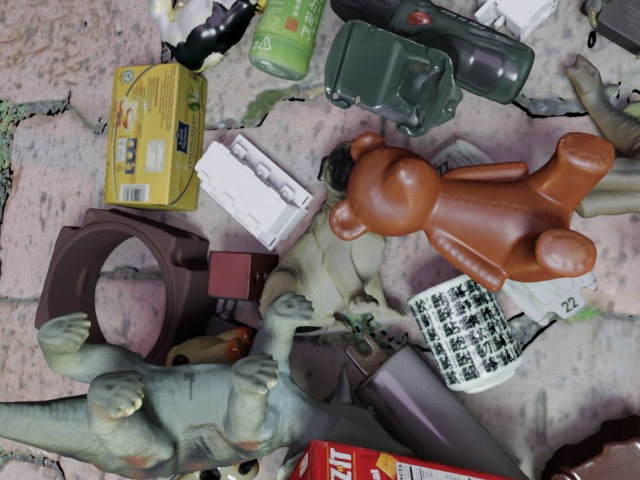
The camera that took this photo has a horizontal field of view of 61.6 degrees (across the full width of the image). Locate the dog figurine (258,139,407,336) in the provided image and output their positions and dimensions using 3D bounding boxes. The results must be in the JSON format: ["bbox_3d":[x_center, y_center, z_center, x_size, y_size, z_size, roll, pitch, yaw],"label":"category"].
[{"bbox_3d":[0.002,-0.001,0.576,0.172,0.121,0.190,-11,68,15],"label":"dog figurine"}]

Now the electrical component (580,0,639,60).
[{"bbox_3d":[0.299,-0.210,0.502,0.078,0.045,0.102,-46,74,13],"label":"electrical component"}]

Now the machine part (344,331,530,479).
[{"bbox_3d":[0.116,0.188,0.522,0.079,0.079,0.243,-46,73,11],"label":"machine part"}]

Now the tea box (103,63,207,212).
[{"bbox_3d":[-0.201,-0.122,0.659,0.098,0.068,0.169,5,87,19],"label":"tea box"}]

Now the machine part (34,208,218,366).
[{"bbox_3d":[-0.233,0.072,0.648,0.202,0.087,0.201,17,91,18],"label":"machine part"}]

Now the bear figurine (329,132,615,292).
[{"bbox_3d":[0.111,-0.037,0.445,0.196,0.132,0.120,21,73,3],"label":"bear figurine"}]

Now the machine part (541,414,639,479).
[{"bbox_3d":[0.280,0.243,0.454,0.180,0.056,0.179,3,96,28],"label":"machine part"}]

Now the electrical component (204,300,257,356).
[{"bbox_3d":[-0.104,0.116,0.632,0.063,0.021,0.094,19,95,19],"label":"electrical component"}]

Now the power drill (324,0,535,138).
[{"bbox_3d":[0.078,-0.178,0.507,0.232,0.207,0.086,27,122,11],"label":"power drill"}]

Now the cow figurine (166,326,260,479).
[{"bbox_3d":[-0.117,0.200,0.588,0.127,0.085,0.194,-11,99,9],"label":"cow figurine"}]

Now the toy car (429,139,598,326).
[{"bbox_3d":[0.179,-0.009,0.524,0.073,0.056,0.202,-41,74,12],"label":"toy car"}]

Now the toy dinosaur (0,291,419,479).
[{"bbox_3d":[-0.117,0.154,0.465,0.405,0.131,0.192,0,123,-4],"label":"toy dinosaur"}]

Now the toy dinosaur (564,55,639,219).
[{"bbox_3d":[0.357,0.003,0.412,0.198,0.105,0.472,-33,63,11],"label":"toy dinosaur"}]

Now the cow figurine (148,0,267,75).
[{"bbox_3d":[-0.113,-0.271,0.640,0.167,0.068,0.098,-24,85,20],"label":"cow figurine"}]
